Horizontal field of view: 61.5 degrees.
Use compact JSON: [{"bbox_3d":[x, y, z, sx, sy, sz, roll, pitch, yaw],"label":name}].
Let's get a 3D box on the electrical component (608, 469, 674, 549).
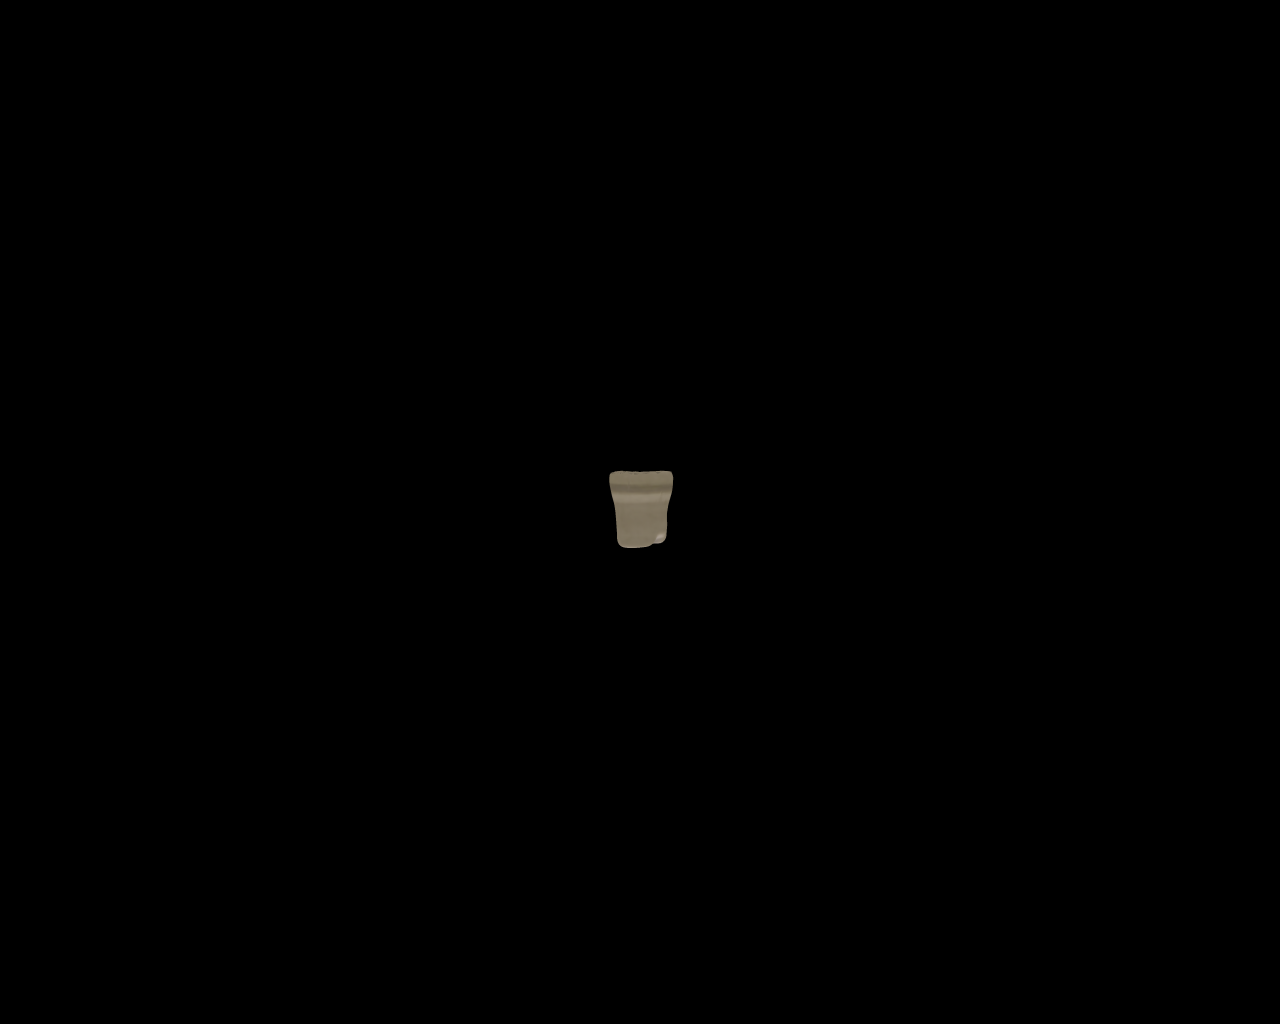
[{"bbox_3d":[0.001,-0.003,0.650,0.040,0.046,0.040,0,5,0],"label":"electrical component"}]
